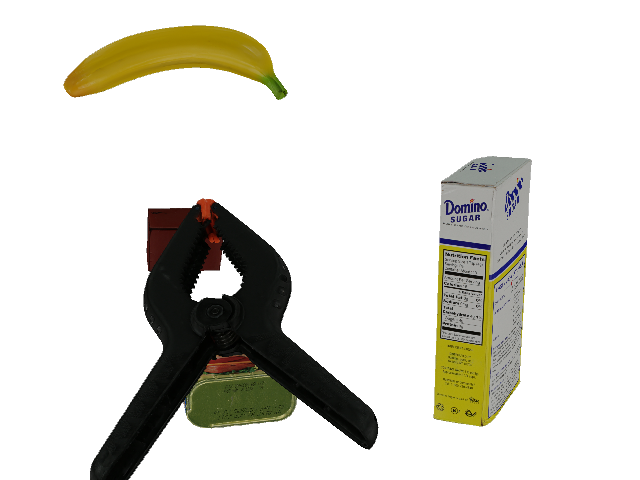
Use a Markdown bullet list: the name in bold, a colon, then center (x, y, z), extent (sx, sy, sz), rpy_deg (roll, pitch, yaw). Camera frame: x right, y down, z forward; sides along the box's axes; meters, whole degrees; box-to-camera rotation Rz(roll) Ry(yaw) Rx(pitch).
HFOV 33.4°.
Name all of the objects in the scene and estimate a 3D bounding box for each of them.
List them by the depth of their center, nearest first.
- **clamp**: center (-0.051, 0.057, 0.658), extent (0.164, 0.210, 0.036), rpy_deg (-5, -41, 4)
- **sugar box**: center (0.115, 0.034, 0.762), extent (0.048, 0.176, 0.093), rpy_deg (5, 17, 25)
- **can of meat**: center (-0.076, 0.119, 0.944), extent (0.102, 0.057, 0.084), rpy_deg (-5, 27, -12)
- **banana**: center (-0.129, -0.161, 0.957), extent (0.197, 0.069, 0.037), rpy_deg (-1, -33, -4)
- **foam brick**: center (-0.145, -0.001, 1.132), extent (0.078, 0.051, 0.053), rpy_deg (-1, 25, -11)
